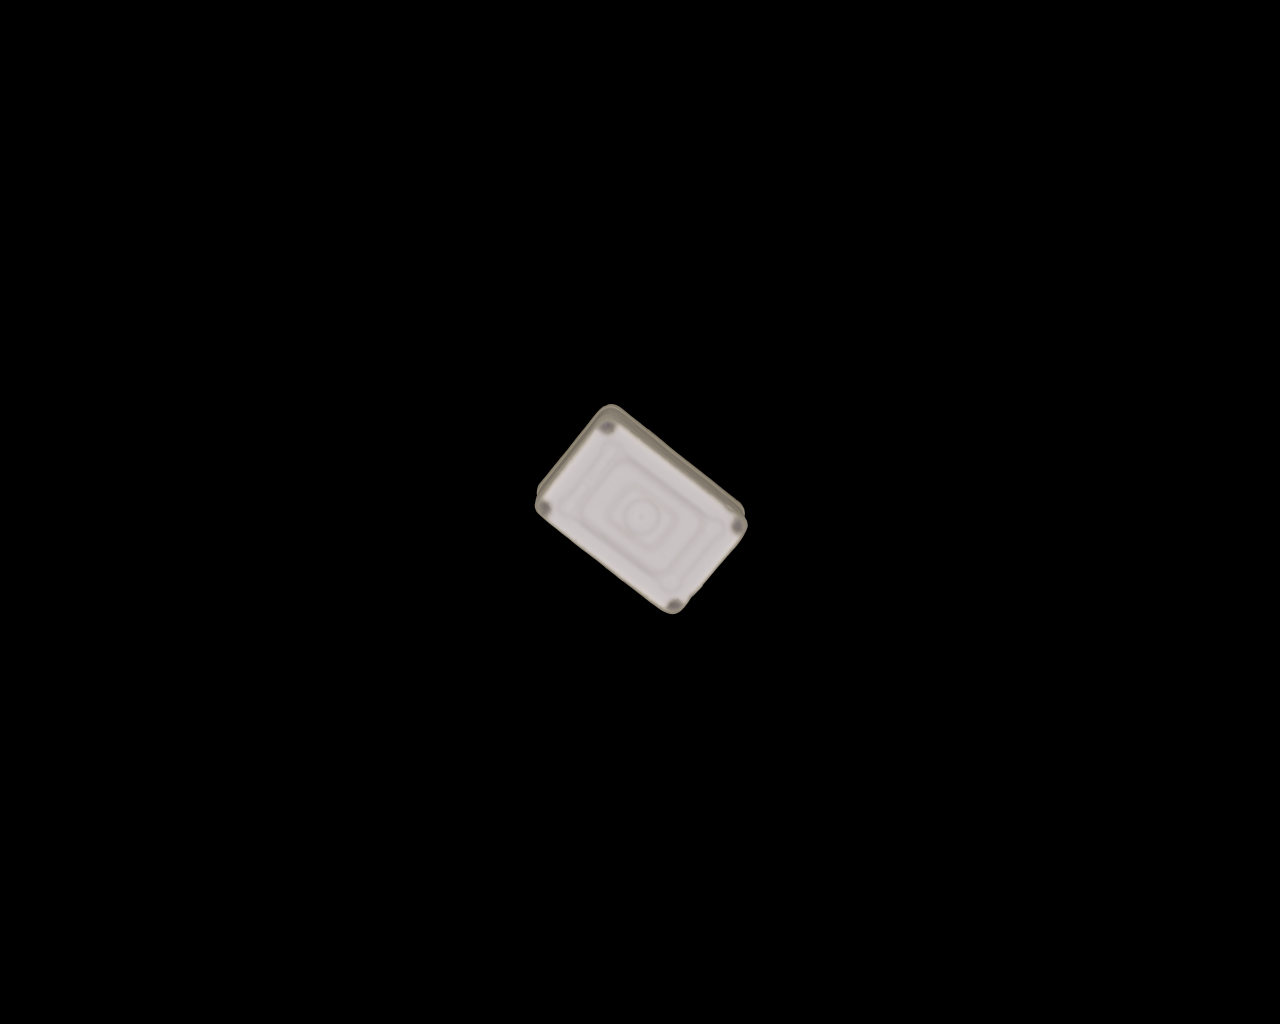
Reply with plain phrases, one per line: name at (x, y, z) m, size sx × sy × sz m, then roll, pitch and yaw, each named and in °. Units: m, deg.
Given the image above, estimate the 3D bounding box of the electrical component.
electrical component at (0.001, -0.003, 0.650) m, size 0.113 × 0.078 × 0.057 m, roll 38°, pitch 9°, yaw -7°
